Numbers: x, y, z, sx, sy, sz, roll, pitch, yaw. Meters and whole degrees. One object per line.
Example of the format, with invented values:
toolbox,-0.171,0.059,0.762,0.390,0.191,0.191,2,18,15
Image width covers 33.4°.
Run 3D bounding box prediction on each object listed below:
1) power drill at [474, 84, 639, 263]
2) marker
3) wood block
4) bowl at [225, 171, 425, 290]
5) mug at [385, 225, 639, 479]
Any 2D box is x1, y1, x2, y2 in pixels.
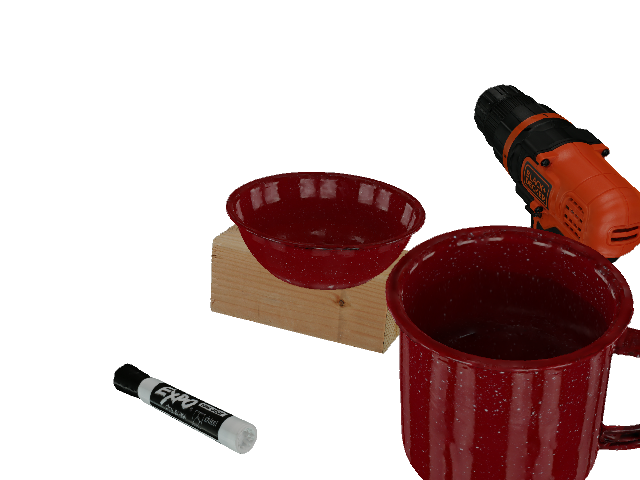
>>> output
power drill,0.148,0.004,0.728,0.057,0.188,0.184,-10,35,-13
marker,-0.088,0.103,0.667,0.121,0.020,0.020,18,11,39
wood block,-0.010,0.046,1.180,0.206,0.091,0.090,13,24,19
bowl,0.003,-0.003,0.871,0.162,0.055,0.162,2,23,-1
mug,0.084,0.054,0.424,0.117,0.081,0.093,7,34,15
